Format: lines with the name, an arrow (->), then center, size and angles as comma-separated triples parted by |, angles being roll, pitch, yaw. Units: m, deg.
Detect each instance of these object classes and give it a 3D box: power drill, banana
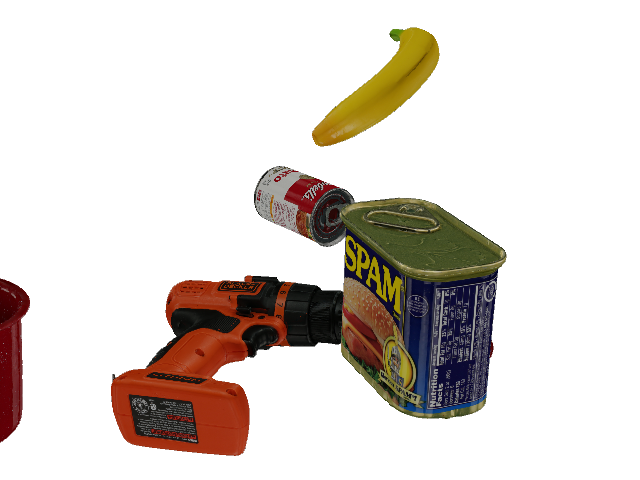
power drill -> -0.058, 0.088, 0.810 | 0.185, 0.057, 0.187 | 1, 23, 19
banana -> 0.061, -0.142, 0.951 | 0.070, 0.037, 0.197 | -17, 25, 40

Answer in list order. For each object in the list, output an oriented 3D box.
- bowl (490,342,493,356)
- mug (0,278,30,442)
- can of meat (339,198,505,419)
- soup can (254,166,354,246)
bowl -> 0.099, 0.122, 1.135 | 0.162, 0.055, 0.162 | 5, 24, -2
mug -> -0.224, 0.078, 0.623 | 0.093, 0.081, 0.117 | 13, 22, 20
can of meat -> 0.049, 0.034, 0.556 | 0.057, 0.084, 0.102 | -7, 23, -21
soup can -> -0.019, -0.040, 1.216 | 0.068, 0.068, 0.102 | 0, 18, -45
